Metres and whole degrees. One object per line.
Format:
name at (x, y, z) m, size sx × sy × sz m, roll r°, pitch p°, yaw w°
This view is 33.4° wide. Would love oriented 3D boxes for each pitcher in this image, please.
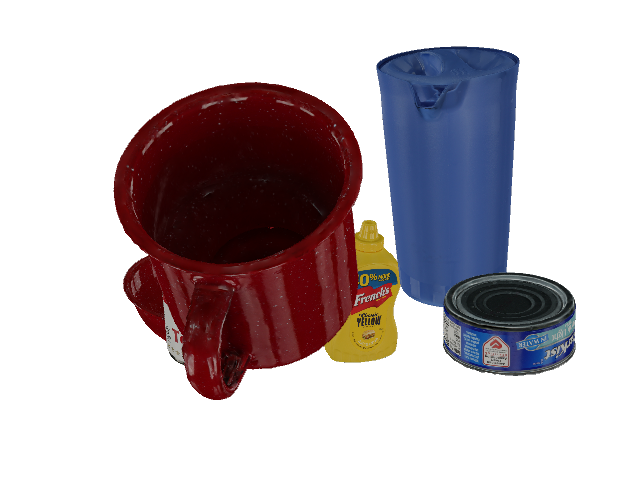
pitcher at (0.131, -0.067, 1.053) m, size 0.149 × 0.243 × 0.145 m, roll -14°, pitch 25°, yaw -22°

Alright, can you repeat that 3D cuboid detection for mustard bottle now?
mustard bottle at (0.058, 0.064, 1.399) m, size 0.096 × 0.192 × 0.058 m, roll -4°, pitch 24°, yaw -16°

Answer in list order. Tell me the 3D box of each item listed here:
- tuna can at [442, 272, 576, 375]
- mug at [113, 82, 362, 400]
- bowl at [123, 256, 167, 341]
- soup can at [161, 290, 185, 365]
tuna can at (0.122, 0.052, 0.692) m, size 0.086 × 0.034 × 0.086 m, roll -3°, pitch 22°, yaw 1°
mug at (-0.029, 0.008, 0.419) m, size 0.093 × 0.117 × 0.081 m, roll 4°, pitch -36°, yaw 10°
bowl at (-0.123, 0.067, 1.103) m, size 0.162 × 0.055 × 0.162 m, roll 5°, pitch 27°, yaw -3°
soup can at (-0.090, 0.039, 0.826) m, size 0.068 × 0.102 × 0.068 m, roll -1°, pitch 28°, yaw 0°
